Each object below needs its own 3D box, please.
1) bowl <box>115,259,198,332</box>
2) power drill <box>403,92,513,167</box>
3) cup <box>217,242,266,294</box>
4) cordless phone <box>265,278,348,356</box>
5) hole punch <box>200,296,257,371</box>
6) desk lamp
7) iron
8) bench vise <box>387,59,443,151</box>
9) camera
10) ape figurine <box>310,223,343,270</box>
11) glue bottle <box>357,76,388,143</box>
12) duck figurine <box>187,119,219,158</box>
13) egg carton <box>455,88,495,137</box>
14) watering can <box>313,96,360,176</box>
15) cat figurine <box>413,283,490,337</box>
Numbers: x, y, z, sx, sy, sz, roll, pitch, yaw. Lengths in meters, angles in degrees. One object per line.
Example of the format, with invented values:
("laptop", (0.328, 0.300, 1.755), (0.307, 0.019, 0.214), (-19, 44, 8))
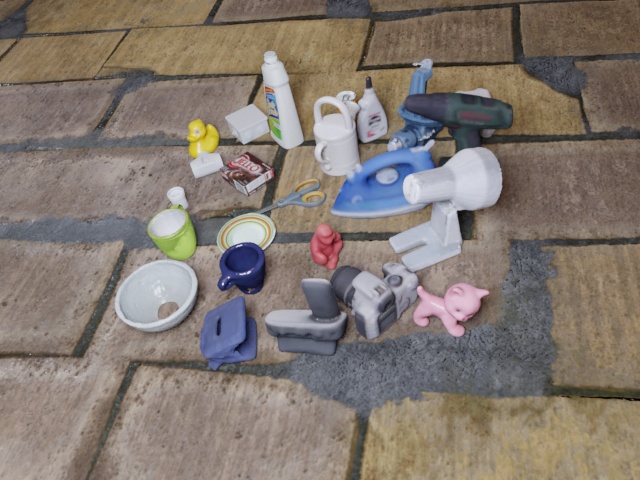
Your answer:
("bowl", (-0.317, 0.124, 1.148), (0.167, 0.075, 0.167), (-5, 47, 6))
("power drill", (0.302, -0.234, 1.262), (0.229, 0.209, 0.075), (-2, 48, 10))
("cup", (-0.154, 0.075, 1.147), (0.091, 0.095, 0.118), (22, 56, 27))
("cordless phone", (-0.031, 0.120, 1.020), (0.147, 0.185, 0.094), (-2, 48, 10))
("hole punch", (-0.175, 0.172, 1.066), (0.101, 0.091, 0.108), (-10, 47, 2))
("desk lamp", (0.240, -0.064, 1.116), (0.203, 0.214, 0.117), (-23, 48, -10))
("iron", (0.140, -0.135, 1.250), (0.258, 0.142, 0.118), (-15, 47, -3))
("bench vise", (0.229, -0.286, 1.316), (0.121, 0.220, 0.207), (9, 50, 19))
("camera", (0.094, 0.089, 1.082), (0.143, 0.101, 0.136), (-38, 52, -22))
("ape figurine", (0.011, 0.004, 1.181), (0.078, 0.092, 0.076), (-33, 50, -18))
("glue bottle", (0.124, -0.324, 1.403), (0.078, 0.173, 0.037), (-28, 49, -14))
("duck figurine", (-0.313, -0.278, 1.505), (0.077, 0.086, 0.105), (14, 52, 22))
("egg carton", (0.378, -0.314, 1.416), (0.107, 0.069, 0.150), (-6, 47, 5))
("watering can", (0.037, -0.259, 1.346), (0.100, 0.194, 0.173), (2, 49, 13))
("cat figurine", (0.232, 0.111, 1.024), (0.127, 0.118, 0.067), (13, 52, 21))
